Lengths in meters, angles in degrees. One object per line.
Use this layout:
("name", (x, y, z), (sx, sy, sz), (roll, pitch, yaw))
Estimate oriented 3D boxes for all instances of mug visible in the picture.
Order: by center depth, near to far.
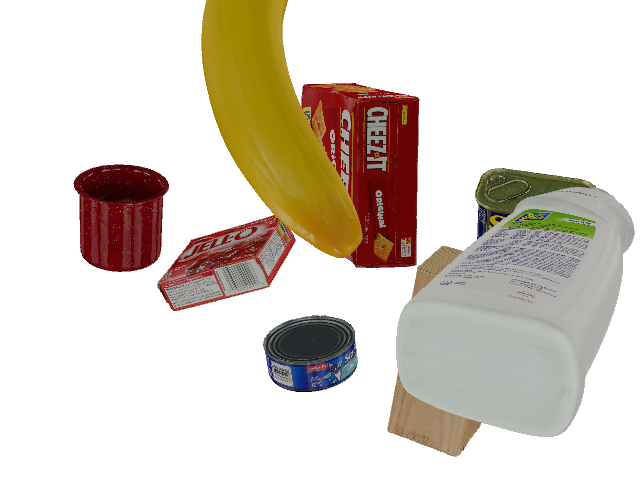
("mug", (-0.201, -0.027, 1.085), (0.093, 0.081, 0.117), (4, 28, -3))

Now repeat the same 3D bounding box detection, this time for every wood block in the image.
("wood block", (0.147, 0.124, 1.207), (0.090, 0.206, 0.090), (17, 23, 21))

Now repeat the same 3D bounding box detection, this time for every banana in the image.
("banana", (-0.020, -0.080, 0.487), (0.069, 0.198, 0.037), (-1, -31, -2))

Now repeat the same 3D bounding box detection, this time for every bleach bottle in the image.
("bleach bottle", (0.139, 0.021, 0.636), (0.103, 0.068, 0.250), (12, 26, 27))

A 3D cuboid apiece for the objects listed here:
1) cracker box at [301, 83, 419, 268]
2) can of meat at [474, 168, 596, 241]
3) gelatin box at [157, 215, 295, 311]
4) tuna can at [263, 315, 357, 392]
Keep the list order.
("cracker box", (0.035, -0.074, 1.103), (0.072, 0.164, 0.214), (-4, 13, -13))
("can of meat", (0.187, -0.009, 0.939), (0.102, 0.084, 0.057), (10, 43, 16))
("gelatin box", (-0.071, 0.016, 0.819), (0.089, 0.030, 0.073), (-15, 22, 24))
("tuna can", (-0.009, 0.105, 0.991), (0.086, 0.034, 0.086), (-7, 24, 3))
